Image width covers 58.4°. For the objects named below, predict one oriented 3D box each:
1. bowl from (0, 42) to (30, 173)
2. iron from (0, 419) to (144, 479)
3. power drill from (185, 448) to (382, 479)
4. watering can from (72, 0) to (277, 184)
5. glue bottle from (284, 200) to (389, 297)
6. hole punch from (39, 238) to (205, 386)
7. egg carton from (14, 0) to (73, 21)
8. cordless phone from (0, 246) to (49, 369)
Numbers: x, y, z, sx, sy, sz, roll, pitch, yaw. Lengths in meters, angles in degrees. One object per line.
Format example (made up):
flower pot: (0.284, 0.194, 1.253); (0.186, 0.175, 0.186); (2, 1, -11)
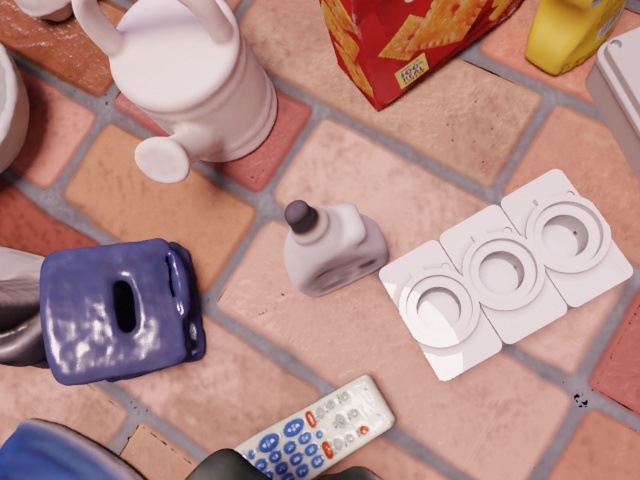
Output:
bowl: (-0.332, -0.109, 0.524); (0.167, 0.075, 0.167); (-2, 77, 10)
iron: (-0.176, 0.230, 0.387); (0.118, 0.141, 0.258); (-44, 74, -1)
power drill: (0.027, 0.202, 0.322); (0.229, 0.208, 0.076); (33, 85, 15)
watering can: (-0.101, -0.129, 0.425); (0.101, 0.194, 0.173); (-22, 75, 5)
glue bottle: (0.004, 0.001, 0.388); (0.078, 0.173, 0.037); (-24, 74, 5)
hole punch: (-0.151, 0.053, 0.448); (0.101, 0.091, 0.108); (-16, 75, 7)
egg carton: (-0.238, -0.283, 0.548); (0.150, 0.069, 0.107); (-36, 74, 1)
cordless phone: (-0.281, 0.040, 0.425); (0.147, 0.185, 0.094); (11, 80, 13)
